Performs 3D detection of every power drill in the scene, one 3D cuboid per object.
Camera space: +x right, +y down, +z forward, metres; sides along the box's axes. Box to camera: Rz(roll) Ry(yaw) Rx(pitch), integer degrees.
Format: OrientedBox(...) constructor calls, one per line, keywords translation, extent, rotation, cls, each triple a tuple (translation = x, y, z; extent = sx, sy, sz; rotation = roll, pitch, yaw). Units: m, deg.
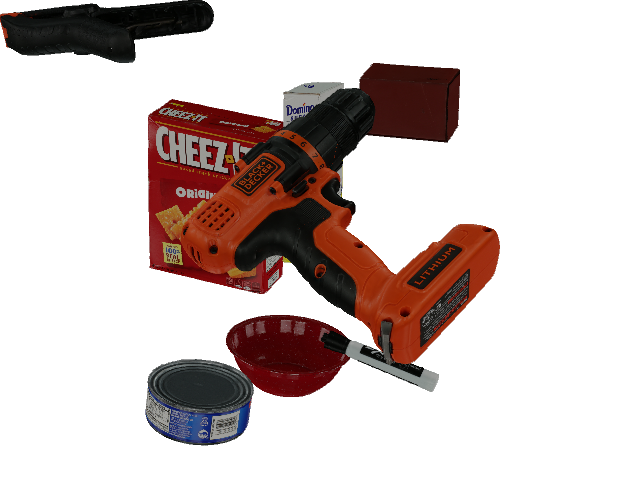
OrientedBox(translation=(0.025, -0.015, 0.729), extent=(0.188, 0.184, 0.057), rotation=(32, -26, 28), cls="power drill")

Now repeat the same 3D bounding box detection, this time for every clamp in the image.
OrientedBox(translation=(-0.171, -0.166, 0.829), extent=(0.172, 0.039, 0.120), rotation=(13, 23, 33), cls="clamp")

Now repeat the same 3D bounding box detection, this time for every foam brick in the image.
OrientedBox(translation=(0.075, -0.118, 0.906), extent=(0.078, 0.051, 0.053), rotation=(7, 25, 17), cls="foam brick")

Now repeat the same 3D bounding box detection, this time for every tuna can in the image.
OrientedBox(translation=(-0.098, 0.131, 0.865), extent=(0.086, 0.034, 0.086), rotation=(8, 20, -3), cls="tuna can")

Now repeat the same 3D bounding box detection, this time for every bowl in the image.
OrientedBox(translation=(-0.041, 0.154, 1.362), extent=(0.162, 0.055, 0.162), rotation=(5, 22, -2), cls="bowl")

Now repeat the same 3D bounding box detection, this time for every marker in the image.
OrientedBox(translation=(0.057, 0.117, 1.044), extent=(0.121, 0.020, 0.020), rotation=(21, 5, 14), cls="marker")

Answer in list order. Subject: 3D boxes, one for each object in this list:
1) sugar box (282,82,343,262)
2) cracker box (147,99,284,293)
OrientedBox(translation=(-0.008, -0.071, 1.103), extent=(0.048, 0.176, 0.093), rotation=(3, 15, 16), cls="sugar box")
OrientedBox(translation=(-0.129, -0.052, 1.324), extent=(0.164, 0.214, 0.072), rotation=(13, 30, 17), cls="cracker box")
